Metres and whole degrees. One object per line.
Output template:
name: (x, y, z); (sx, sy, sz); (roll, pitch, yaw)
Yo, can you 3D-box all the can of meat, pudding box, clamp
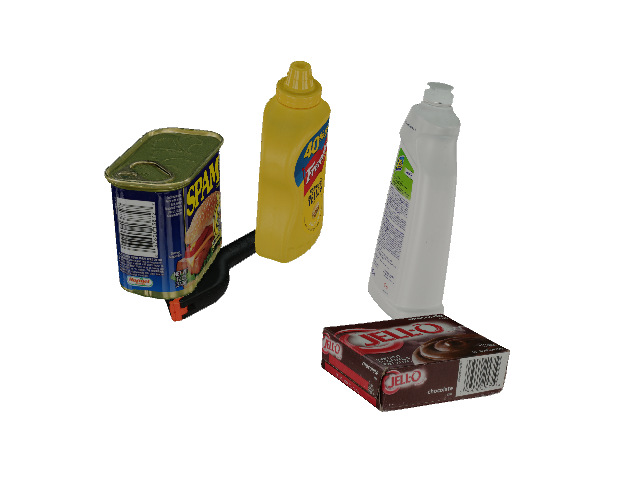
can of meat: (-0.101, -0.019, 0.719); (0.057, 0.084, 0.102); (6, 26, 11)
pudding box: (0.069, 0.089, 0.800); (0.113, 0.039, 0.090); (-2, 16, -29)
clamp: (-0.127, 0.029, 1.241); (0.120, 0.039, 0.171); (-2, 40, 12)

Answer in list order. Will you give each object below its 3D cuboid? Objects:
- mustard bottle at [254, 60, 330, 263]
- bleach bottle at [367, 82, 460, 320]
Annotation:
mustard bottle: (-0.024, -0.079, 0.997); (0.058, 0.192, 0.096); (18, 39, 17)
bleach bottle: (0.110, -0.043, 1.154); (0.068, 0.251, 0.103); (0, 22, -22)
